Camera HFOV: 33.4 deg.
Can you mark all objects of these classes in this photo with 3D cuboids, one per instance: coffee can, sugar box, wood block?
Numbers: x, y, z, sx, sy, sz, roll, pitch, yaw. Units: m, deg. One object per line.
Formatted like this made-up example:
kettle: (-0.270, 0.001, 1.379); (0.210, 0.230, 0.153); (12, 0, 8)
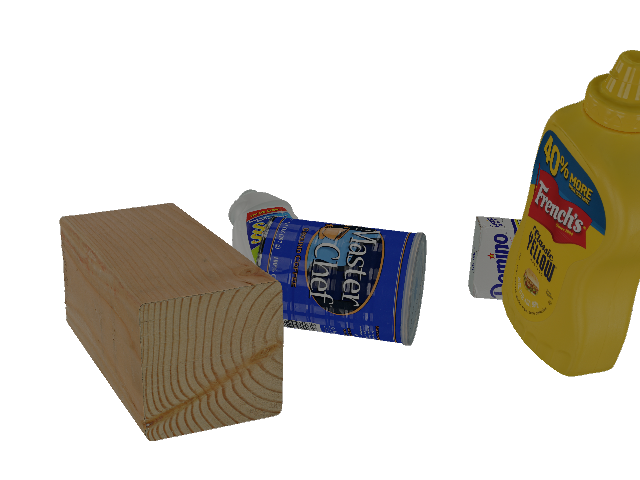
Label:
coffee can: (0.020, 0.036, 0.973); (0.140, 0.103, 0.102); (7, 1, 11)
sugar box: (0.267, 0.026, 1.257); (0.176, 0.093, 0.048); (3, 21, -1)
wood block: (-0.107, 0.045, 0.721); (0.090, 0.090, 0.206); (-8, 19, -25)

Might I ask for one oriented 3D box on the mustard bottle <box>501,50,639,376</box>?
mustard bottle: (0.154, -0.020, 0.605); (0.058, 0.192, 0.096); (-6, 41, -15)

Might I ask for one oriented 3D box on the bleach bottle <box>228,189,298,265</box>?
bleach bottle: (-0.064, 0.006, 1.240); (0.102, 0.068, 0.251); (-8, 29, -14)
